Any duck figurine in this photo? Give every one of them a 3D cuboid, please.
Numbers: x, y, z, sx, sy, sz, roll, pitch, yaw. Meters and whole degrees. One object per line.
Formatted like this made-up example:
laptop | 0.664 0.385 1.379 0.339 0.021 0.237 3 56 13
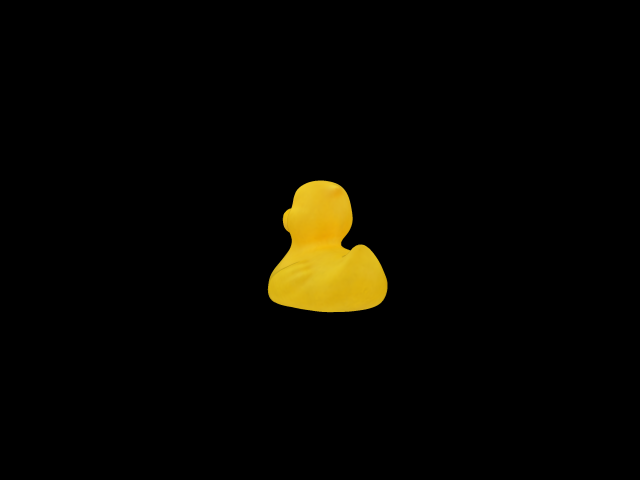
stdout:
duck figurine | 0.004 0.001 0.400 0.078 0.086 0.104 -3 5 -31
